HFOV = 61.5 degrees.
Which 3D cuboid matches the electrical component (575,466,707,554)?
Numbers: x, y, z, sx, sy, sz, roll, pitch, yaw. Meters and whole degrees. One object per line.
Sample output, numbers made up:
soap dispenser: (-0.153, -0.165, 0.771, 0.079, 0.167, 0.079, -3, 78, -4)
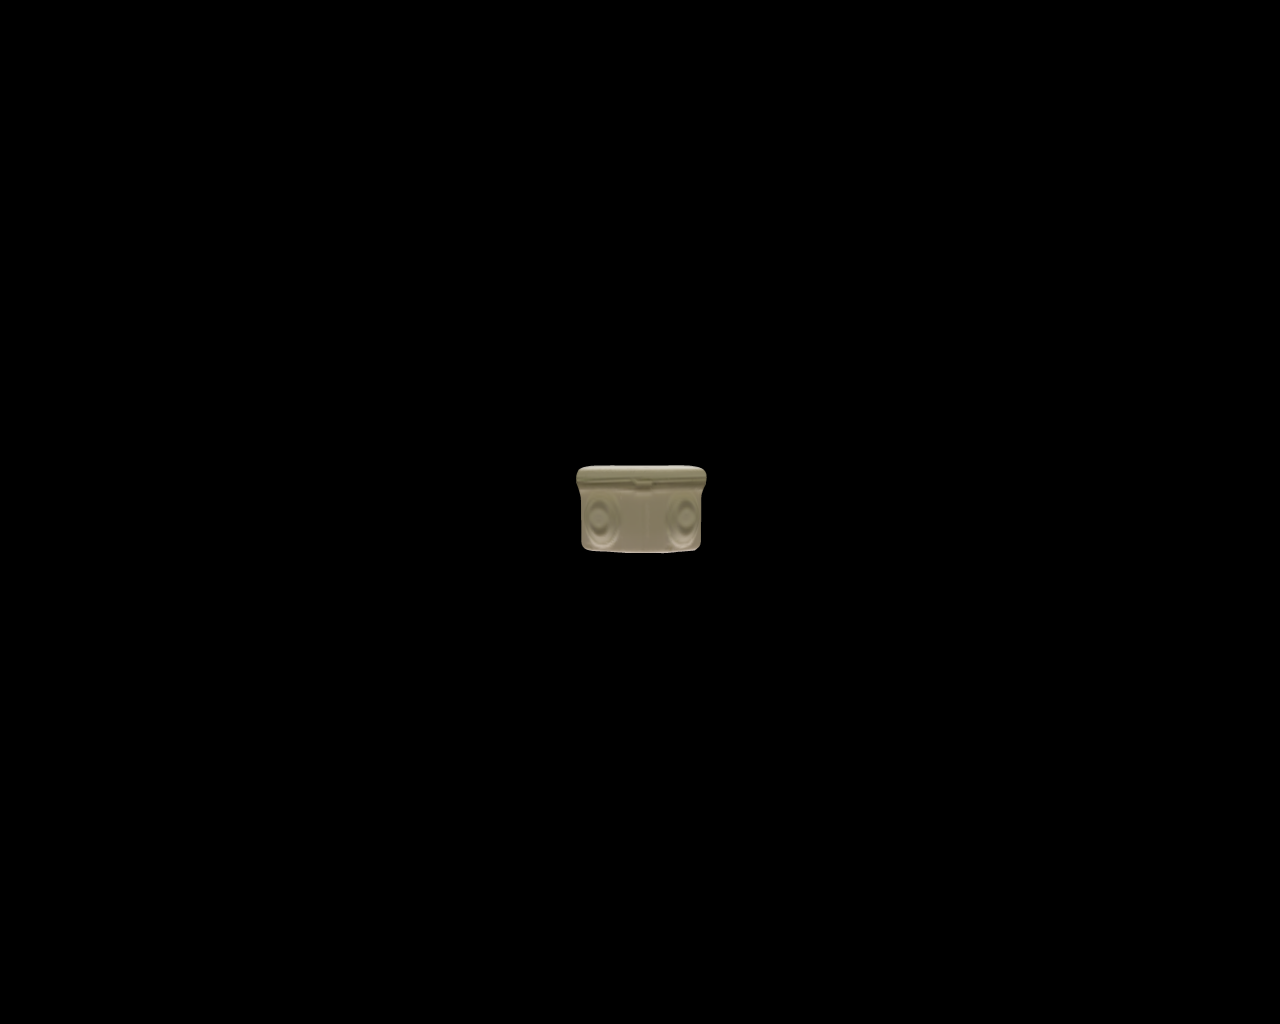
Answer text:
electrical component: (0.001, -0.003, 0.650, 0.080, 0.051, 0.080, 0, 2, 0)
